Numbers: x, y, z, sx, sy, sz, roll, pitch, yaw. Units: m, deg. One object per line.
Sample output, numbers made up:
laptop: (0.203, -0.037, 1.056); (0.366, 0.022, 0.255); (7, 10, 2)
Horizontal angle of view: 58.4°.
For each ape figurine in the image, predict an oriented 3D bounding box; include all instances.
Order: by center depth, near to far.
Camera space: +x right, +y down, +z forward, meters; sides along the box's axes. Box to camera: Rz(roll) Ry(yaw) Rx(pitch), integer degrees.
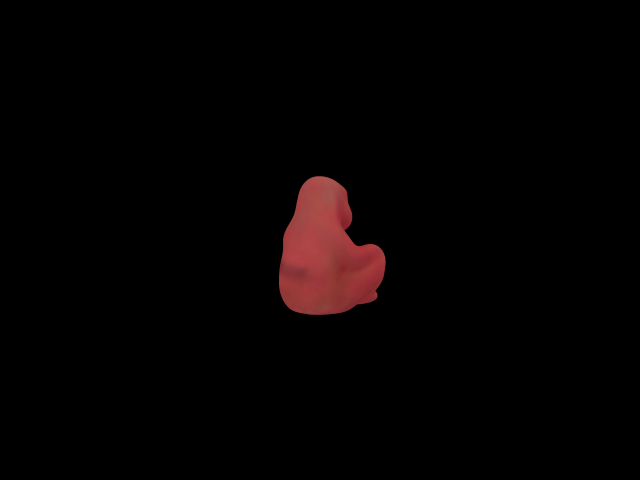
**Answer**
ape figurine: (0.004, 0.001, 0.400); (0.076, 0.092, 0.077); (-11, 16, -41)
